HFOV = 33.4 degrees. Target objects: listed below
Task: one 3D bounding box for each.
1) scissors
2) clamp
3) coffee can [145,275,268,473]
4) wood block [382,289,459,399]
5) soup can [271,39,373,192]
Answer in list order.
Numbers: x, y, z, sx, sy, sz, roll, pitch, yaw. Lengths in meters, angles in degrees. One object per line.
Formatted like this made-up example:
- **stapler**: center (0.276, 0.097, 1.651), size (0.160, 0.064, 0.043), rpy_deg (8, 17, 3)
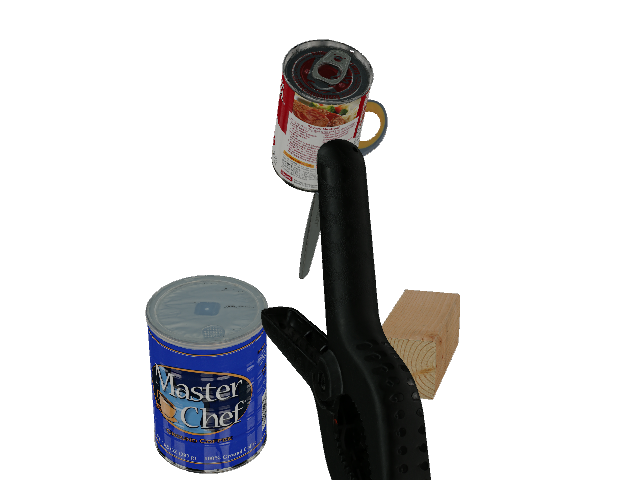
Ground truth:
- **scissors**: center (0.023, -0.062, 1.071), size (0.096, 0.202, 0.016), rpy_deg (-2, -12, 0)
- **clamp**: center (0.018, 0.062, 0.558), size (0.036, 0.165, 0.210), rpy_deg (-4, 46, -20)
- **coffee can**: center (-0.097, 0.116, 0.929), size (0.103, 0.140, 0.103), rpy_deg (1, 31, -1)
- **wood block**: center (0.146, 0.150, 1.591), size (0.091, 0.090, 0.205), rpy_deg (5, 18, 16)
- **soup can**: center (0.000, -0.094, 0.824), size (0.068, 0.068, 0.102), rpy_deg (0, -38, -9)
